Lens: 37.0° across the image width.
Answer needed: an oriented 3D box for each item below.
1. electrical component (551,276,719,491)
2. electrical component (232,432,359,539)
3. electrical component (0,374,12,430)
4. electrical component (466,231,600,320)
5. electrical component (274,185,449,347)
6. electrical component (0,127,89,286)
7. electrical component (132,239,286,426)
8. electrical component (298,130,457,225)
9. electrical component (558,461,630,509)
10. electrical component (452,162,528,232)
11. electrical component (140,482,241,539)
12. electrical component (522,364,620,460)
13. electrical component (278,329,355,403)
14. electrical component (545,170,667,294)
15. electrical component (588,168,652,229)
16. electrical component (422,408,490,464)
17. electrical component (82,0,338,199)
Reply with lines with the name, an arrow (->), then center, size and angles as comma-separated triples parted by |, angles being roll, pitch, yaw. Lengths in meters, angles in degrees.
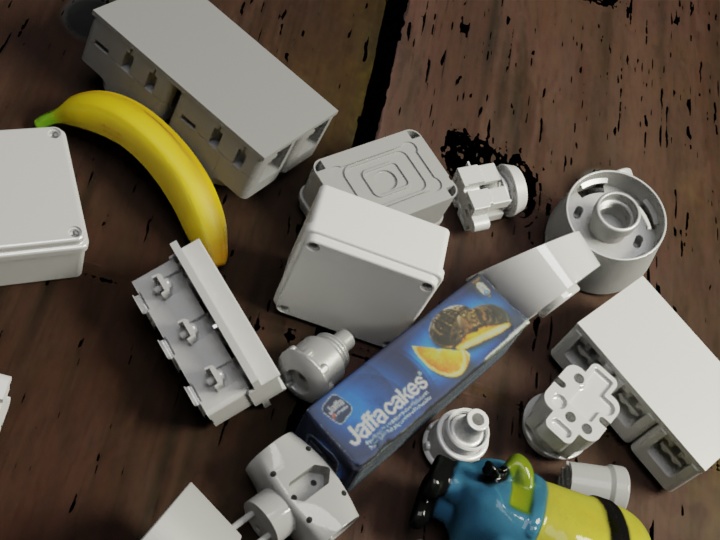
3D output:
electrical component -> 0.243, 0.095, 0.890 | 0.089, 0.061, 0.150 | -30, 73, -31
electrical component -> -0.054, 0.166, 0.754 | 0.079, 0.043, 0.077 | -32, 74, -32
electrical component -> -0.272, 0.110, 0.708 | 0.056, 0.050, 0.089 | 16, 56, -9
electrical component -> 0.147, 0.004, 0.893 | 0.099, 0.099, 0.064 | -32, 80, -32
electrical component -> 0.000, 0.000, 0.836 | 0.109, 0.108, 0.056 | 19, 53, -7
electrical component -> -0.268, -0.046, 0.802 | 0.109, 0.056, 0.108 | -7, 63, -23
electrical component -> -0.114, 0.048, 0.792 | 0.063, 0.078, 0.121 | -30, 72, -8
electrical component -> 0.014, -0.061, 0.909 | 0.113, 0.057, 0.078 | -22, 69, -29
electrical component -> 0.182, 0.169, 0.838 | 0.046, 0.040, 0.040 | 11, 57, -6
electrical component -> 0.115, -0.068, 0.956 | 0.055, 0.048, 0.066 | -12, 65, -17
electrical component -> -0.120, 0.195, 0.678 | 0.060, 0.108, 0.108 | 41, 55, 0
electrical component -> 0.164, 0.116, 0.852 | 0.058, 0.057, 0.078 | 42, 56, 9
electrical component -> -0.029, 0.068, 0.824 | 0.048, 0.048, 0.062 | 43, 49, 9
electrical component -> 0.218, -0.036, 0.951 | 0.099, 0.064, 0.099 | 3, 64, -6
electrical component -> 0.247, -0.056, 0.997 | 0.044, 0.044, 0.065 | -17, 72, -27
electrical component -> 0.078, 0.125, 0.814 | 0.048, 0.062, 0.048 | 9, 58, -14
electrical component -> -0.127, -0.152, 0.900 | 0.186, 0.060, 0.105 | 41, 44, 8
